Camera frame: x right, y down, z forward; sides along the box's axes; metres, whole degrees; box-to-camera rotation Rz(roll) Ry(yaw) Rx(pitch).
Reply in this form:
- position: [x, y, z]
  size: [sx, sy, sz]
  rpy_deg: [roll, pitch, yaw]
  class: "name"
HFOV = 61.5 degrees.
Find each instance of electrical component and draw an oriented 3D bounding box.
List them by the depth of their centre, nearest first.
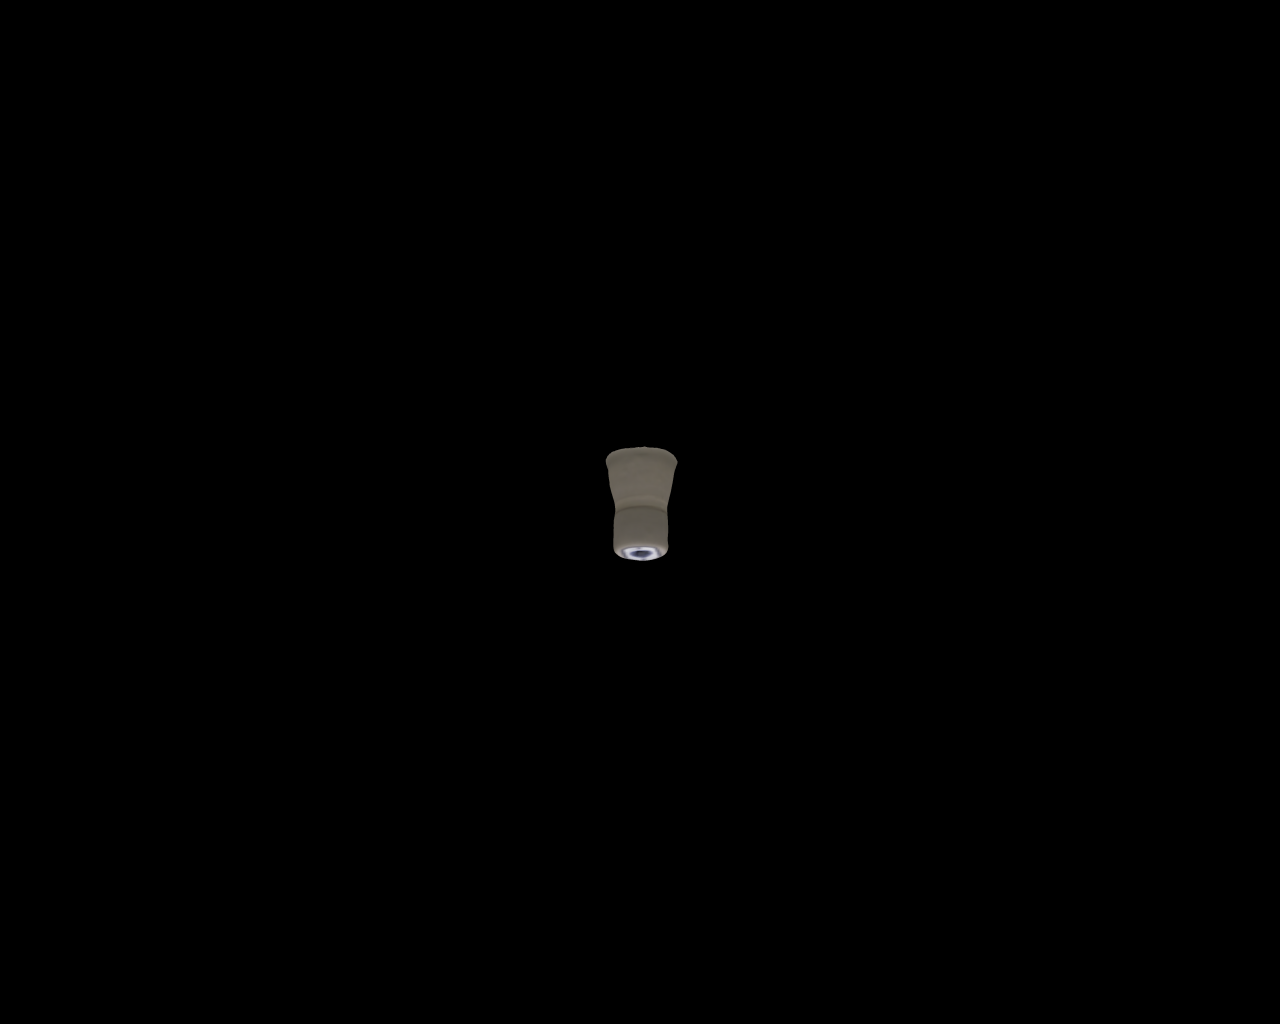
- position: [0.001, -0.003, 0.650]
  size: [0.044, 0.065, 0.044]
  rpy_deg: [0, -20, 0]
  class: "electrical component"
